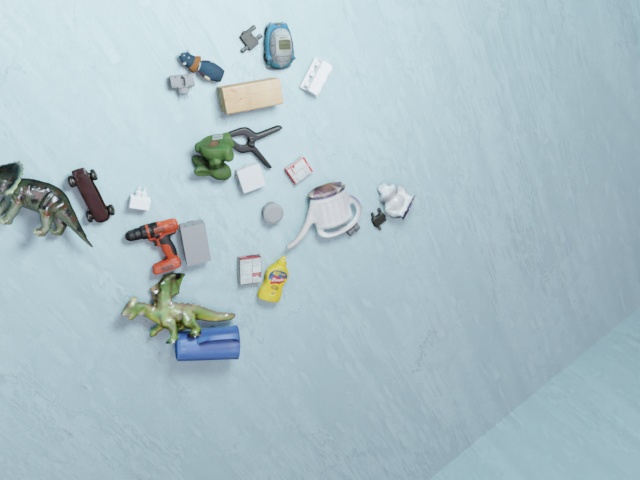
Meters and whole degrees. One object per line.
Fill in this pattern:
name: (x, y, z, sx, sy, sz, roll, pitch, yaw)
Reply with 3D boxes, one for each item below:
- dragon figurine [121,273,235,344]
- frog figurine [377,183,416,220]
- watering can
dragon figurine: (-0.529, 0.241, 1.930, 0.413, 0.123, 0.240, -14, 105, -28)
frog figurine: (0.308, -0.169, 2.167, 0.160, 0.124, 0.136, 30, 106, 7)
watering can: (0.006, -0.103, 2.037, 0.349, 0.105, 0.220, -21, 114, -16)
